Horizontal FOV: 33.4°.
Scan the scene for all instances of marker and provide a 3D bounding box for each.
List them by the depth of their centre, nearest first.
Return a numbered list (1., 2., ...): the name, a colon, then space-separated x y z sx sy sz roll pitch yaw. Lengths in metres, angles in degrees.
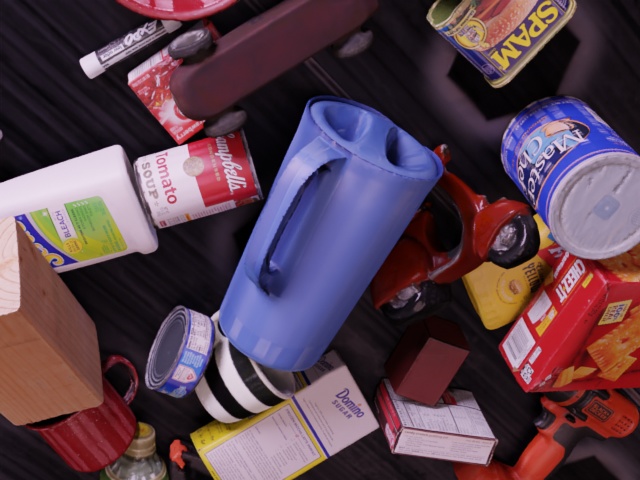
1. marker: -0.149 -0.175 0.912 0.121 0.020 0.020 -28 120 6

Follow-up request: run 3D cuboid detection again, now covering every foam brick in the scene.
1. foam brick: 0.111 0.124 1.107 0.051 0.053 0.078 21 114 -20

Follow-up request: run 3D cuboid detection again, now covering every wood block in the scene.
1. wood block: -0.265 0.078 0.926 0.091 0.090 0.206 -14 150 1

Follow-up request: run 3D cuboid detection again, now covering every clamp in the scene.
1. clamp: -0.094 0.294 1.173 0.164 0.036 0.210 -26 117 -1

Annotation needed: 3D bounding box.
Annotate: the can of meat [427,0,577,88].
1. can of meat: 0.157 -0.200 0.933 0.083 0.057 0.102 38 106 -23

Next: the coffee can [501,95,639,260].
1. coffee can: 0.236 -0.060 0.976 0.102 0.140 0.103 -5 119 -8

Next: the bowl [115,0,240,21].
1. bowl: -0.115 -0.260 0.849 0.162 0.055 0.162 -4 119 -8

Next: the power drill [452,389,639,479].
1. power drill: 0.235 0.210 1.175 0.184 0.057 0.188 34 108 -25

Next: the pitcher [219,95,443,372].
1. pitcher: -0.006 0.001 0.970 0.149 0.145 0.243 19 117 -19

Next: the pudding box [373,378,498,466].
1. pudding box: 0.120 0.192 1.125 0.113 0.090 0.039 9 116 -16

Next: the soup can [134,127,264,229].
1. soup can: -0.108 -0.055 0.957 0.102 0.068 0.068 -16 120 -2

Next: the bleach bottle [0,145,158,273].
1. bleach bottle: -0.279 0.000 0.948 0.251 0.068 0.102 -19 128 -2

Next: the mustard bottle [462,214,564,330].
1. mustard bottle: 0.236 0.013 1.065 0.191 0.058 0.096 -24 118 3

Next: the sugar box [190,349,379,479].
1. sugar box: -0.036 0.198 1.111 0.176 0.048 0.093 -31 117 -6

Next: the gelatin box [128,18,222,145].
1. gelatin box: -0.111 -0.139 0.933 0.089 0.030 0.073 -34 119 9

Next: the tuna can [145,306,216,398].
1. tuna can: -0.135 0.109 1.035 0.033 0.086 0.086 24 112 -23

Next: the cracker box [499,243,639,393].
1. cracker box: 0.310 0.077 1.063 0.213 0.072 0.164 2 134 -27

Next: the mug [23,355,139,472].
1. mug: -0.227 0.166 1.057 0.117 0.093 0.081 -48 129 -25
